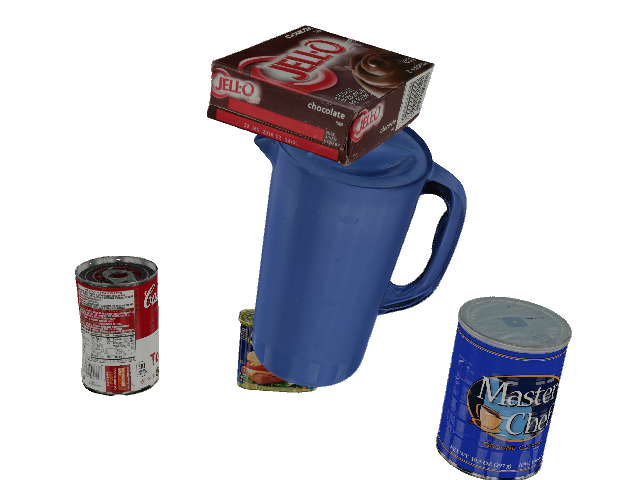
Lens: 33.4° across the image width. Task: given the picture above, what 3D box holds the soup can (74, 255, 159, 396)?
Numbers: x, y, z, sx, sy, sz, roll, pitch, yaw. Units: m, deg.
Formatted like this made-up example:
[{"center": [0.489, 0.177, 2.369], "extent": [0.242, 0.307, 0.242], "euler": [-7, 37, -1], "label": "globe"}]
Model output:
[{"center": [-0.171, 0.072, 0.902], "extent": [0.068, 0.102, 0.068], "euler": [1, 18, -1], "label": "soup can"}]

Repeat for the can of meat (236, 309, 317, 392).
[{"center": [-0.048, 0.131, 1.262], "extent": [0.102, 0.084, 0.057], "euler": [4, 13, -2], "label": "can of meat"}]

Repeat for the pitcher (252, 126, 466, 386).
[{"center": [0.018, 0.013, 0.948], "extent": [0.144, 0.243, 0.149], "euler": [-15, 43, -33], "label": "pitcher"}]

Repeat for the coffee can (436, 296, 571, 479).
[{"center": [0.169, 0.137, 0.993], "extent": [0.103, 0.140, 0.103], "euler": [6, 22, -3], "label": "coffee can"}]

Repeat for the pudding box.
[{"center": [0.002, -0.086, 0.610], "extent": [0.090, 0.039, 0.113], "euler": [22, 27, 19], "label": "pudding box"}]
